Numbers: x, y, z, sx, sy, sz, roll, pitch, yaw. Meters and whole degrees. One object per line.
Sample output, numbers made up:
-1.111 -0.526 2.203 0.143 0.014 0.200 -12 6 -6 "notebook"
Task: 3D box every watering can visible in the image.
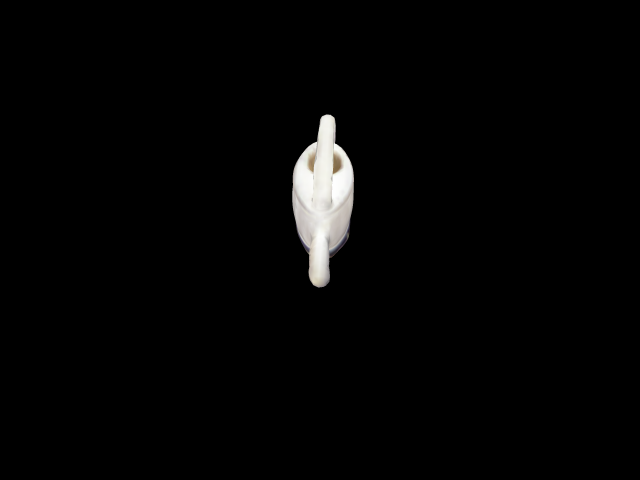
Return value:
0.003 -0.043 0.850 0.104 0.356 0.219 3 -33 2 "watering can"
